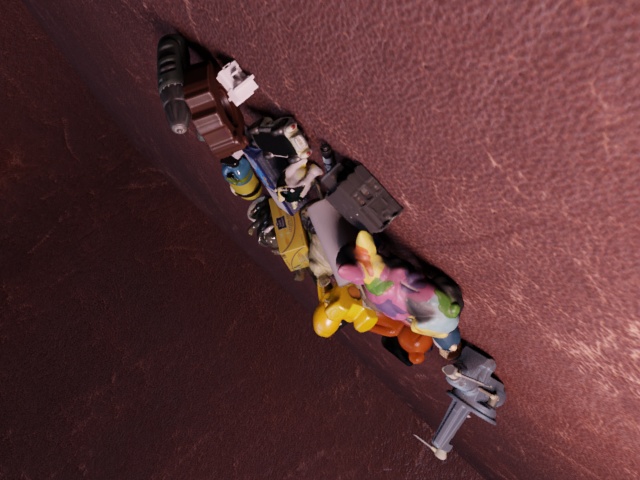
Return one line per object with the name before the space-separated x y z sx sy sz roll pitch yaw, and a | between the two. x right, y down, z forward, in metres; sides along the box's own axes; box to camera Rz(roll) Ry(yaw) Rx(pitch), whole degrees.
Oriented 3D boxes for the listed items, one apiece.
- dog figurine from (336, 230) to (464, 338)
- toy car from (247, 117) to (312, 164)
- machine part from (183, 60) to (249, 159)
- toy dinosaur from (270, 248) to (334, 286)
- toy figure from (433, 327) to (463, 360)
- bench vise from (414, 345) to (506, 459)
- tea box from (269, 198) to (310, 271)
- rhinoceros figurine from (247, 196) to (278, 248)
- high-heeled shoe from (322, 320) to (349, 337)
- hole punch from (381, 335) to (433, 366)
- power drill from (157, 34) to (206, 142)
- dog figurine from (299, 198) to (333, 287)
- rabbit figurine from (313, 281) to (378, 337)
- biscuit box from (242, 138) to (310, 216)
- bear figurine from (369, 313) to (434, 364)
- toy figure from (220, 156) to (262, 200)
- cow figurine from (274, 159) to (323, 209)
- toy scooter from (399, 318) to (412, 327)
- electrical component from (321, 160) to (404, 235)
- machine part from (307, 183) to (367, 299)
dog figurine | 0.128 0.072 0.930 0.219 0.108 0.192 36 170 -40
toy car | -0.075 -0.188 0.992 0.073 0.056 0.202 58 162 -26
machine part | -0.193 -0.246 1.009 0.179 0.056 0.179 -18 -90 -79
toy dinosaur | -0.004 0.053 1.452 0.472 0.105 0.198 13 143 49
toy figure | 0.280 0.221 1.167 0.058 0.064 0.154 -2 143 22
bench vise | 0.303 0.354 1.143 0.129 0.240 0.223 30 177 39
tea box | -0.068 -0.022 1.312 0.098 0.068 0.170 64 -170 -58
rhinoceros figurine | -0.133 -0.044 1.453 0.073 0.112 0.190 41 -156 -31
high-heeled shoe | 0.102 0.210 1.385 0.248 0.145 0.086 22 145 -23
hole punch | 0.229 0.237 1.366 0.142 0.092 0.115 39 136 38
power drill | -0.260 -0.274 1.075 0.207 0.086 0.232 37 -143 -68
dog figurine | 0.001 -0.006 1.194 0.172 0.121 0.190 -17 116 44
rabbit figurine | 0.034 0.152 1.245 0.122 0.173 0.162 11 -134 -28
biscuit box | -0.096 -0.143 1.190 0.059 0.063 0.202 36 165 40
bear figurine | 0.188 0.200 1.272 0.196 0.120 0.131 36 170 16
toy figure | -0.214 -0.171 1.457 0.089 0.082 0.180 43 166 21
cow figurine | -0.053 -0.105 1.090 0.068 0.098 0.167 38 168 1
toy scooter | 0.168 0.125 1.179 0.184 0.075 0.135 44 170 17
electrical component | 0.063 -0.072 0.909 0.134 0.058 0.115 45 166 -3
machine part | 0.040 0.002 1.045 0.079 0.079 0.243 120 129 -78
